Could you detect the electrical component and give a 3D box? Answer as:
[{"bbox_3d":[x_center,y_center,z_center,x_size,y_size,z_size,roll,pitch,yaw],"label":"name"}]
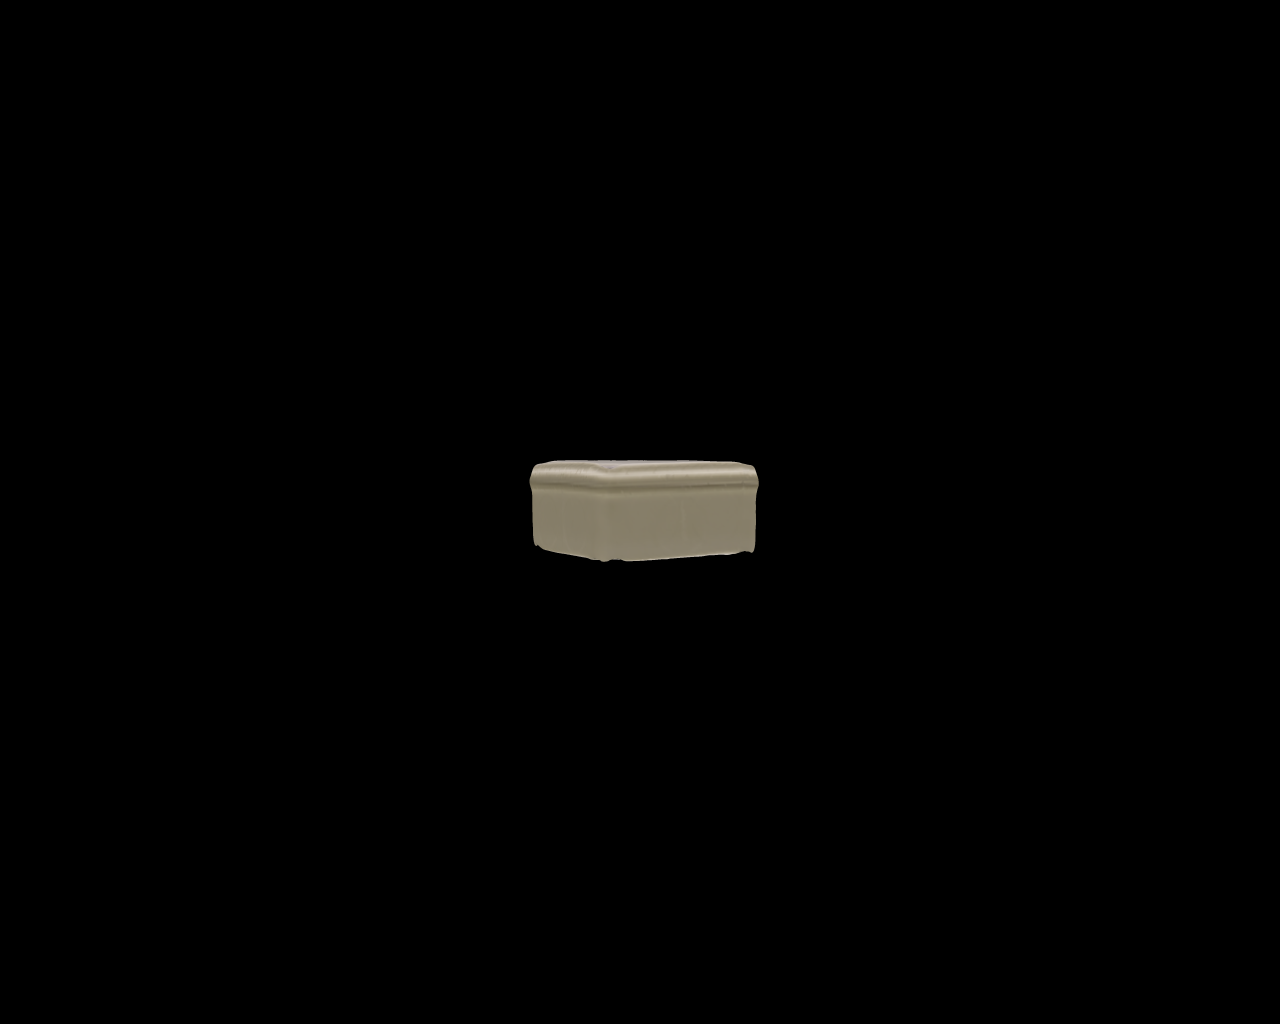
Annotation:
[{"bbox_3d":[0.001,-0.003,0.650,0.109,0.056,0.108,-2,4,-27],"label":"electrical component"}]
